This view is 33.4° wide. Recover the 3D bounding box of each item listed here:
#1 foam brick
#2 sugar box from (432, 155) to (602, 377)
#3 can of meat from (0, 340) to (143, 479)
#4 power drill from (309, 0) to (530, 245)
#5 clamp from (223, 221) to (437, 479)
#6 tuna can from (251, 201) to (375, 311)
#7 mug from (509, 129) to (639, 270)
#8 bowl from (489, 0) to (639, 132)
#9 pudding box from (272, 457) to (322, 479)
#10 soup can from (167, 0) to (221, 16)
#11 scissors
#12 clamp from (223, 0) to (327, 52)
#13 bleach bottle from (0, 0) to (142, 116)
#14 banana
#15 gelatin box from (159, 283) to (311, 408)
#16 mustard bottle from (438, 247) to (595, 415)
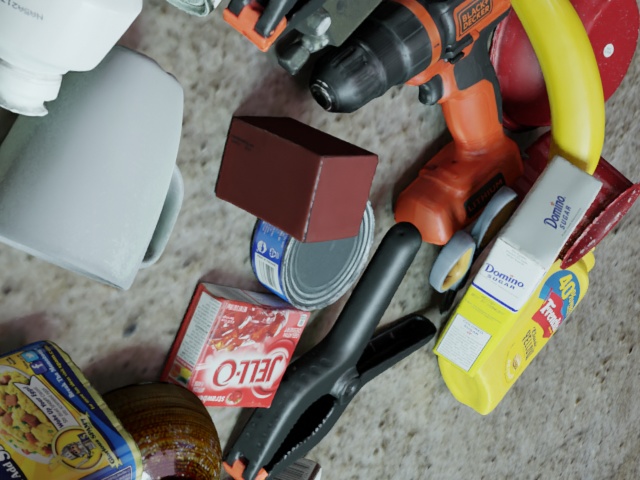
[{"bbox_3d":[-0.014,-0.037,0.624,0.051,0.078,0.053,-4,116,-47],"label":"foam brick"},{"bbox_3d":[0.144,0.024,0.795,0.093,0.048,0.176,-50,170,-30],"label":"sugar box"},{"bbox_3d":[-0.151,0.104,0.531,0.083,0.102,0.058,-20,150,-46],"label":"can of meat"},{"bbox_3d":[0.076,-0.088,0.718,0.184,0.057,0.187,-38,139,-24],"label":"power drill"},{"bbox_3d":[0.015,0.098,0.778,0.210,0.036,0.164,-49,152,-10],"label":"clamp"},{"bbox_3d":[-0.005,0.001,0.697,0.086,0.034,0.086,-29,133,-37],"label":"tuna can"},{"bbox_3d":[0.193,-0.029,0.867,0.093,0.081,0.117,-29,156,-40],"label":"mug"},{"bbox_3d":[0.200,-0.152,0.828,0.161,0.055,0.162,-29,133,-37],"label":"bowl"},{"bbox_3d":[-0.036,0.221,0.765,0.113,0.039,0.090,-51,152,-58],"label":"pudding box"},{"bbox_3d":[-0.049,-0.166,0.505,0.102,0.069,0.068,-55,143,-8],"label":"soup can"},{"bbox_3d":[0.114,0.012,0.797,0.096,0.016,0.201,-50,166,0],"label":"scissors"},{"bbox_3d":[0.018,-0.168,0.512,0.171,0.039,0.120,-51,166,-14],"label":"clamp"},{"bbox_3d":[-0.095,-0.174,0.435,0.067,0.103,0.251,-6,123,-55],"label":"bleach bottle"},{"bbox_3d":[0.167,-0.109,0.763,0.037,0.070,0.198,-39,125,-56],"label":"banana"},{"bbox_3d":[-0.053,0.070,0.687,0.089,0.030,0.073,14,102,-53],"label":"gelatin box"},{"bbox_3d":[0.184,0.059,0.943,0.191,0.058,0.096,-45,140,-22],"label":"mustard bottle"}]
